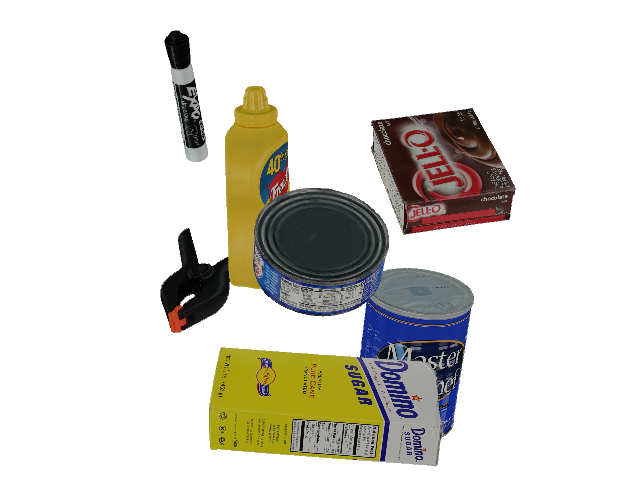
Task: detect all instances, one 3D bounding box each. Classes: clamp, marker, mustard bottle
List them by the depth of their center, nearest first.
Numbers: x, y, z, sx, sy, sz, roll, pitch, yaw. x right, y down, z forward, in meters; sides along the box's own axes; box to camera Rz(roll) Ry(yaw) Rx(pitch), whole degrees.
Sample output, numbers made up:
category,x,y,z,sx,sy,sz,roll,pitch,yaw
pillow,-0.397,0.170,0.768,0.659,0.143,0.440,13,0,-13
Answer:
category,x,y,z,sx,sy,sz,roll,pitch,yaw
marker,-0.106,-0.114,0.849,0.020,0.121,0.020,-2,44,2
mustard bottle,-0.061,-0.056,1.045,0.058,0.192,0.096,7,25,19
clamp,-0.127,0.043,1.248,0.120,0.039,0.171,-3,39,14

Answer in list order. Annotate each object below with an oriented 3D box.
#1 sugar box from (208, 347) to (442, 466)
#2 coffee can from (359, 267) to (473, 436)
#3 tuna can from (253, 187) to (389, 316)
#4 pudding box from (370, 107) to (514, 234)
category,x,y,z,sx,sy,sz,roll,pitch,yaw
sugar box,0.004,0.128,0.839,0.176,0.048,0.093,2,26,0
coffee can,0.090,0.111,1.046,0.103,0.140,0.103,5,22,-2
tuna can,0.000,0.007,0.682,0.086,0.034,0.086,4,45,-4
pudding box,0.096,-0.058,0.867,0.090,0.039,0.113,-8,41,-9
